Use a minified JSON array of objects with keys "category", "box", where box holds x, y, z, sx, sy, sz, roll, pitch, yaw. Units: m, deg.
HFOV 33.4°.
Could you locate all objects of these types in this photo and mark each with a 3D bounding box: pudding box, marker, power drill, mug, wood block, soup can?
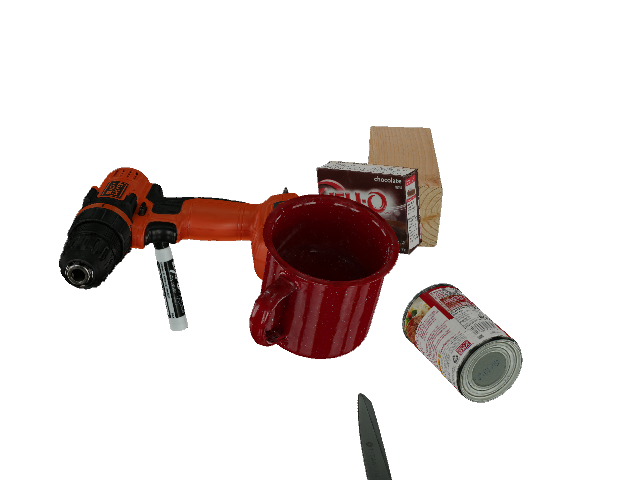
[{"category":"pudding box","box":[0.054,-0.038,1.172,0.114,0.090,0.039,6,24,29]},{"category":"marker","box":[-0.160,0.037,1.121,0.020,0.121,0.020,-9,18,3]},{"category":"power drill","box":[-0.115,-0.005,0.903,0.187,0.057,0.184,8,27,0]},{"category":"mug","box":[-0.006,0.033,0.735,0.093,0.082,0.117,32,45,22]},{"category":"wood block","box":[0.114,-0.079,1.483,0.091,0.090,0.206,2,28,0]},{"category":"soup can","box":[0.128,0.092,0.969,0.068,0.068,0.102,0,25,-27]}]

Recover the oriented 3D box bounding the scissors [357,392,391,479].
[{"category":"scissors","box":[0.055,0.156,0.603,0.096,0.016,0.201,10,31,6]}]
